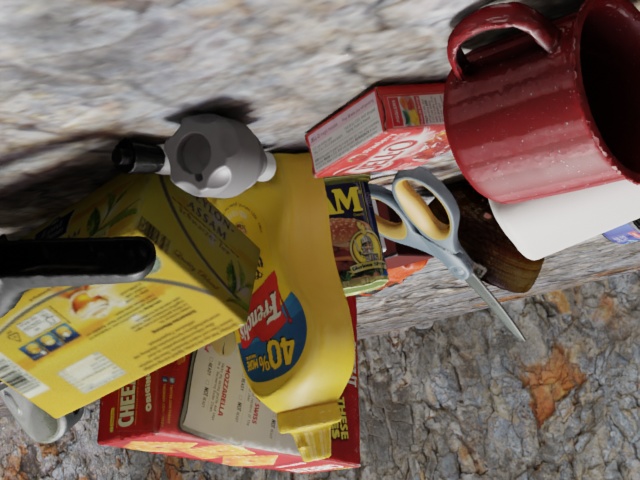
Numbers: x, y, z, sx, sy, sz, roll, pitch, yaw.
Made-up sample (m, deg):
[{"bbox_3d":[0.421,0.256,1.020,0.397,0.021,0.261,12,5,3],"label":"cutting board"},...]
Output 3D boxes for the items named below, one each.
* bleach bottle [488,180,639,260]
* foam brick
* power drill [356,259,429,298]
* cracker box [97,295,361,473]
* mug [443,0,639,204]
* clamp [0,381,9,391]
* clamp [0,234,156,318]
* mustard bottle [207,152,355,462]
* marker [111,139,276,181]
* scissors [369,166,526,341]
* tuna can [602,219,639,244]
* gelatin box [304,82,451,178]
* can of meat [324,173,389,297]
[{"bbox_3d":[0.211,-0.079,0.581,0.251,0.102,0.068,-25,137,22],"label":"bleach bottle"},{"bbox_3d":[0.061,-0.004,0.938,0.051,0.053,0.078,-17,170,31],"label":"foam brick"},{"bbox_3d":[-0.001,0.039,1.131,0.187,0.057,0.185,-10,168,-31],"label":"power drill"},{"bbox_3d":[-0.062,0.084,0.807,0.072,0.164,0.213,-16,155,37],"label":"cracker box"},{"bbox_3d":[0.106,-0.069,0.512,0.082,0.093,0.117,-13,142,43],"label":"mug"},{"bbox_3d":[-0.266,0.102,0.704,0.209,0.036,0.165,-18,168,-34],"label":"clamp"},{"bbox_3d":[-0.172,0.012,0.567,0.120,0.039,0.172,35,136,-25],"label":"clamp"},{"bbox_3d":[-0.021,0.046,0.689,0.058,0.191,0.096,-5,168,-40],"label":"mustard bottle"},{"bbox_3d":[-0.071,-0.045,0.610,0.020,0.020,0.120,-19,169,36],"label":"marker"},{"bbox_3d":[0.092,0.015,0.850,0.096,0.016,0.201,4,140,35],"label":"scissors"},{"bbox_3d":[0.245,-0.041,0.852,0.085,0.086,0.034,-4,170,-43],"label":"tuna can"},{"bbox_3d":[0.044,-0.062,0.618,0.073,0.030,0.089,-7,170,-29],"label":"gelatin box"},{"bbox_3d":[-0.005,0.001,0.779,0.102,0.084,0.058,-8,170,-23],"label":"can of meat"}]
